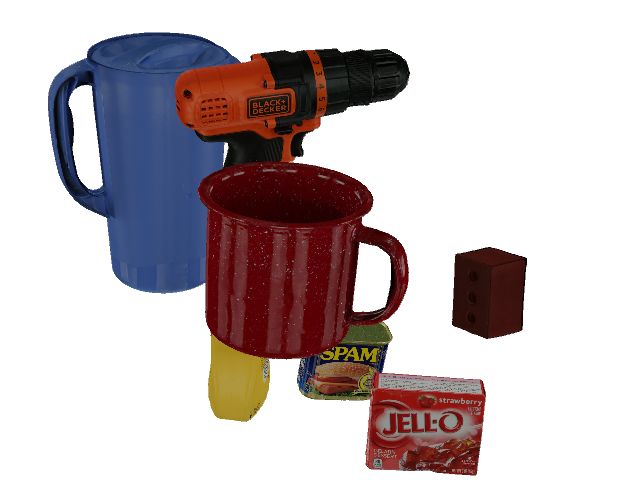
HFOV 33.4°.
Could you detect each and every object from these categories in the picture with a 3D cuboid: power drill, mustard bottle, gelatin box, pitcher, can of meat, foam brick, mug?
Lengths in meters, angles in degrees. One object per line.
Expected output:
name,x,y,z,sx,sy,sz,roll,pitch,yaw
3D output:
power drill,-0.021,-0.065,0.858,0.184,0.188,0.057,-8,36,-12
mustard bottle,-0.073,0.067,0.972,0.058,0.192,0.096,7,37,4
gelatin box,0.082,0.145,0.839,0.089,0.073,0.030,4,21,2
pitcher,-0.166,-0.073,1.045,0.149,0.243,0.144,11,27,16
can of meat,0.026,0.140,1.260,0.102,0.084,0.057,4,24,-14
foam brick,0.167,0.052,1.062,0.051,0.078,0.053,-12,20,-36
mug,-0.009,0.013,0.575,0.117,0.081,0.093,11,25,14
